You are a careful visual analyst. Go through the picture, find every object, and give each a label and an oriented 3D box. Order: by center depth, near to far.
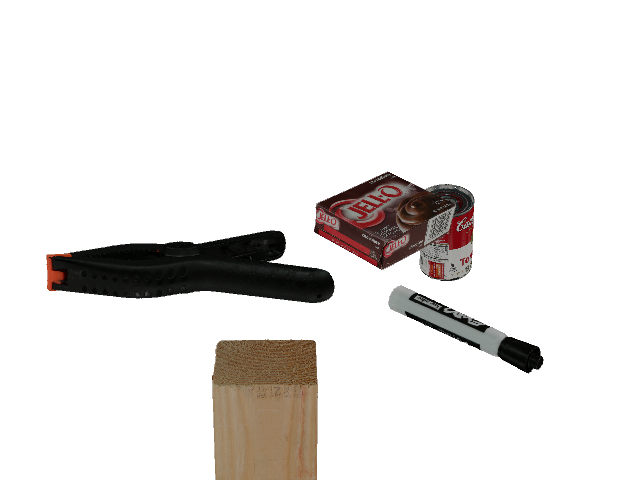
[{"bbox_3d":[0.099,0.060,0.730,0.121,0.020,0.020,24,15,37],"label":"marker"},{"bbox_3d":[-0.099,0.023,0.815,0.209,0.036,0.165,-3,12,-22],"label":"clamp"},{"bbox_3d":[-0.048,0.200,0.950,0.090,0.206,0.091,0,20,-2],"label":"wood block"},{"bbox_3d":[0.063,-0.022,1.047,0.090,0.039,0.113,30,37,33],"label":"pudding box"},{"bbox_3d":[0.155,-0.009,1.320,0.068,0.102,0.068,-3,36,2],"label":"soup can"}]
